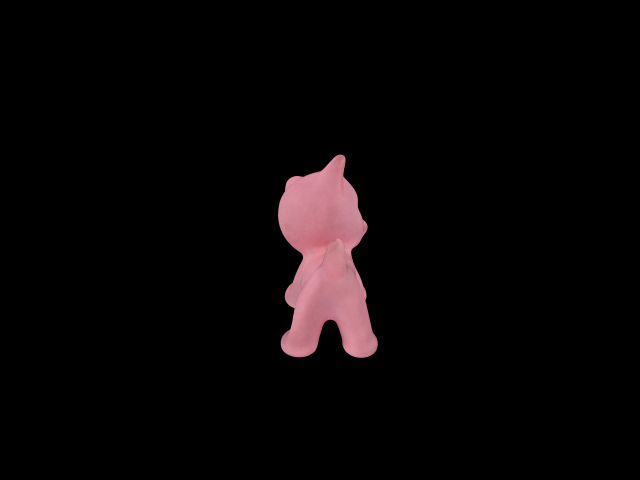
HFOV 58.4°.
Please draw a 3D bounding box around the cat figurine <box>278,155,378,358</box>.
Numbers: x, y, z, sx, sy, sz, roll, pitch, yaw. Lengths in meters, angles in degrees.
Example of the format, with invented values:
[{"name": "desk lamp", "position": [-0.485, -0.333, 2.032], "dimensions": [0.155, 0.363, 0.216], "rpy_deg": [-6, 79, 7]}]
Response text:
[{"name": "cat figurine", "position": [0.004, 0.001, 0.400], "dimensions": [0.067, 0.118, 0.127], "rpy_deg": [-2, 24, -4]}]
